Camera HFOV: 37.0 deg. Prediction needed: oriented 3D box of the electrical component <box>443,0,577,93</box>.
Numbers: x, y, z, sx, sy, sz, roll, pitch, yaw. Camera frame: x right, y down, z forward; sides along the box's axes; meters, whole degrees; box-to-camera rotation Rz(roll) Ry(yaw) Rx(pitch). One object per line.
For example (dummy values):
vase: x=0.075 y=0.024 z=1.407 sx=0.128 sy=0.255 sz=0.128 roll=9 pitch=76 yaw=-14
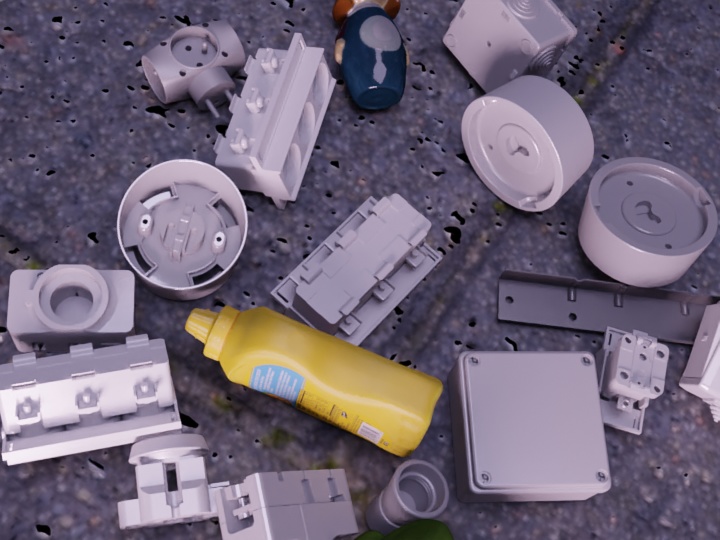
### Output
electrical component: x=0.127 y=-0.204 z=0.937 sx=0.048 sy=0.099 sz=0.099 roll=-29 pitch=75 yaw=-32

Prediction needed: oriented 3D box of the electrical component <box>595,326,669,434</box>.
electrical component: x=0.212 y=0.083 z=0.850 sx=0.042 sy=0.063 sz=0.081 roll=16 pitch=67 yaw=-1

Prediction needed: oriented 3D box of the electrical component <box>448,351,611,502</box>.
electrical component: x=0.128 y=0.120 z=0.825 sx=0.109 sy=0.056 sz=0.108 roll=1 pitch=68 yaw=-9

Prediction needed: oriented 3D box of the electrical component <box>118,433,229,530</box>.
electrical component: x=-0.135 y=0.151 z=0.771 sx=0.078 sy=0.058 sz=0.057 roll=-6 pitch=72 yaw=-11

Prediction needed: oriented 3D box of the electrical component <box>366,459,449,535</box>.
electrical component: x=0.031 y=0.171 z=0.784 sx=0.044 sy=0.065 sz=0.044 roll=13 pitch=53 yaw=-19

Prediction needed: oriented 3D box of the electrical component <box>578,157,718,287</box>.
electrical component: x=0.236 y=-0.035 z=0.900 sx=0.108 sy=0.060 sz=0.108 roll=5 pitch=52 yaw=-6

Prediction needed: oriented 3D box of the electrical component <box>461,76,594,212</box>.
electrical component: x=0.145 y=-0.110 z=0.898 sx=0.060 sy=0.108 sz=0.108 roll=-37 pitch=78 yaw=-27

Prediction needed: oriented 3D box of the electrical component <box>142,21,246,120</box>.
electrical component: x=-0.131 y=-0.162 z=0.907 sx=0.077 sy=0.044 sz=0.079 roll=-29 pitch=76 yaw=-19

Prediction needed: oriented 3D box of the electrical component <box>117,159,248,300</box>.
electrical component: x=-0.138 y=-0.028 z=0.840 sx=0.099 sy=0.064 sz=0.099 roll=3 pitch=67 yaw=-8

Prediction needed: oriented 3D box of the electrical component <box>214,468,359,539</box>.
electrical component: x=-0.050 y=0.175 z=0.757 sx=0.089 sy=0.050 sz=0.055 roll=8 pitch=60 yaw=-46

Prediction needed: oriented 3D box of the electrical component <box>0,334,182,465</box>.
electrical component: x=-0.195 y=0.091 z=0.774 sx=0.121 sy=0.078 sz=0.063 roll=-9 pitch=114 yaw=-12

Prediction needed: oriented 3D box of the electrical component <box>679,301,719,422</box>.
electrical component: x=0.297 y=0.073 z=0.859 sx=0.061 sy=0.061 sz=0.096 roll=27 pitch=86 yaw=3

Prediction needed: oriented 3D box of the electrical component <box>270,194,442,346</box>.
electrical component: x=0.000 y=0.000 z=0.851 sx=0.079 sy=0.063 sz=0.121 roll=42 pitch=68 yaw=9

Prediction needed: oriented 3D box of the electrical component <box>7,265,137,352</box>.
electrical component: x=-0.215 y=0.030 z=0.809 sx=0.089 sy=0.055 sz=0.050 roll=0 pitch=68 yaw=-9

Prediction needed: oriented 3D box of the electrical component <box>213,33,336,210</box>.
electrical component: x=-0.070 y=-0.124 z=0.889 sx=0.063 sy=0.078 sz=0.121 roll=9 pitch=65 yaw=18
